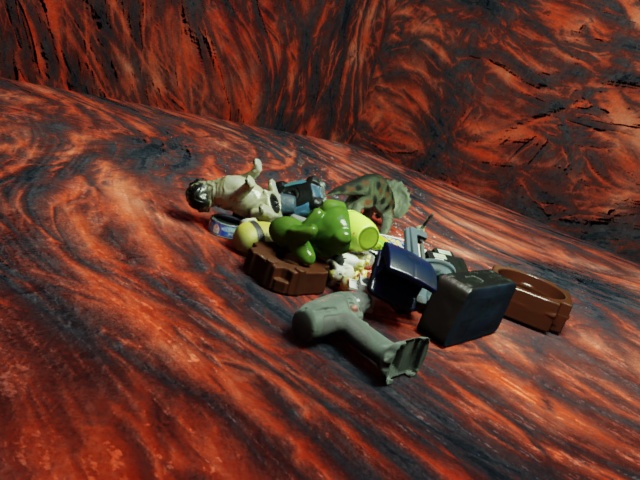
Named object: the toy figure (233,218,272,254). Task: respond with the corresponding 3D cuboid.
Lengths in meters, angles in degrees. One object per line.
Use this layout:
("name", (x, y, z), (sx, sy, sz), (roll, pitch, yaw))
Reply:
("toy figure", (-0.108, -0.002, 1.221), (0.180, 0.082, 0.089), (12, 15, -25))

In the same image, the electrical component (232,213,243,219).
("electrical component", (-0.175, -0.060, 1.404), (0.075, 0.047, 0.119), (22, 19, 15))

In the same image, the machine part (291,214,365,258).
("machine part", (-0.003, -0.004, 1.336), (0.243, 0.079, 0.079), (18, 16, 6))

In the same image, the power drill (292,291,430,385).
("power drill", (0.081, 0.150, 0.916), (0.208, 0.086, 0.232), (35, 23, 35))

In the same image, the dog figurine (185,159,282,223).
("dog figurine", (-0.203, -0.086, 1.273), (0.191, 0.172, 0.121), (-17, 23, 23))

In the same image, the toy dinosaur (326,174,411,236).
("toy dinosaur", (0.159, -0.131, 1.624), (0.131, 0.192, 0.404), (16, -10, 31))

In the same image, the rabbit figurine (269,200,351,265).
("rabbit figurine", (-0.024, -0.006, 1.129), (0.170, 0.121, 0.159), (-1, 22, -3))

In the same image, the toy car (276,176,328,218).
("toy car", (-0.052, -0.100, 1.417), (0.162, 0.109, 0.102), (-15, -22, 12))

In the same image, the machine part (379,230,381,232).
("machine part", (0.190, 0.012, 1.545), (0.084, 0.039, 0.139), (-2, 25, -34))

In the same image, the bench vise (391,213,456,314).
("bench vise", (0.210, 0.058, 1.186), (0.223, 0.129, 0.241), (19, 51, -19))

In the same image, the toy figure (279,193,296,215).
("toy figure", (-0.137, -0.093, 1.340), (0.155, 0.064, 0.058), (4, 26, 6))

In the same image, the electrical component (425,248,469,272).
("electrical component", (0.312, 0.080, 1.343), (0.115, 0.058, 0.134), (14, 36, -19))

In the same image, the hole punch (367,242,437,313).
("hole punch", (0.164, 0.060, 1.038), (0.142, 0.092, 0.116), (24, 50, -8))

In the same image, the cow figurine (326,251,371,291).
("cow figurine", (0.052, 0.064, 1.183), (0.098, 0.068, 0.167), (15, 12, 13))

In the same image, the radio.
("radio", (0.306, 0.133, 1.097), (0.229, 0.131, 0.073), (-2, 26, -47))

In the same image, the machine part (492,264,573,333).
("machine part", (0.515, 0.145, 1.348), (0.202, 0.087, 0.201), (20, 16, 16))

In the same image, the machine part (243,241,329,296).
("machine part", (-0.068, 0.055, 1.117), (0.179, 0.056, 0.179), (16, 15, -4))
